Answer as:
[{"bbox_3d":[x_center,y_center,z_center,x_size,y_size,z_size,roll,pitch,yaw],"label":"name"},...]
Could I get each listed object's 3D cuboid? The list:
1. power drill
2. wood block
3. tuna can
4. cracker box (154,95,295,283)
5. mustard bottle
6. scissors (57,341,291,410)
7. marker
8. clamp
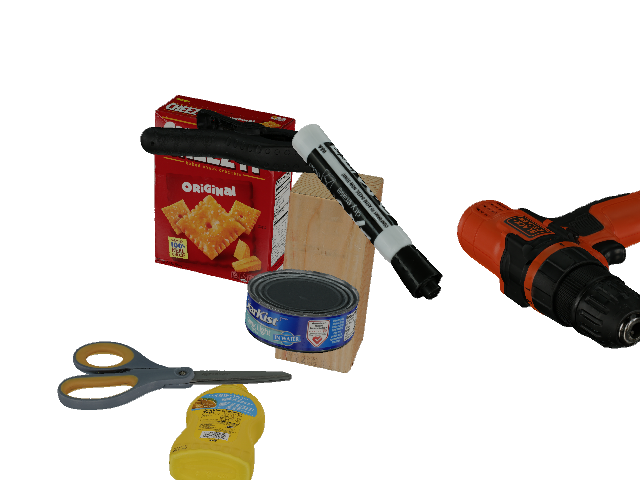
[{"bbox_3d":[0.215,0.005,0.745,0.187,0.057,0.185,-13,29,-21],"label":"power drill"},{"bbox_3d":[0.009,0.032,1.198,0.090,0.206,0.090,11,25,10],"label":"wood block"},{"bbox_3d":[-0.015,0.053,0.812,0.086,0.034,0.086,6,20,-2],"label":"tuna can"},{"bbox_3d":[-0.123,-0.059,1.339,0.164,0.214,0.072,13,29,16],"label":"cracker box"},{"bbox_3d":[-0.118,0.225,1.295,0.096,0.058,0.191,4,23,4],"label":"mustard bottle"},{"bbox_3d":[-0.136,0.113,0.960,0.201,0.016,0.096,-8,32,-18],"label":"scissors"},{"bbox_3d":[0.025,-0.016,0.571,0.020,0.121,0.020,-30,-27,-17],"label":"marker"},{"bbox_3d":[-0.075,-0.088,0.978,0.172,0.039,0.120,13,26,28],"label":"clamp"}]
